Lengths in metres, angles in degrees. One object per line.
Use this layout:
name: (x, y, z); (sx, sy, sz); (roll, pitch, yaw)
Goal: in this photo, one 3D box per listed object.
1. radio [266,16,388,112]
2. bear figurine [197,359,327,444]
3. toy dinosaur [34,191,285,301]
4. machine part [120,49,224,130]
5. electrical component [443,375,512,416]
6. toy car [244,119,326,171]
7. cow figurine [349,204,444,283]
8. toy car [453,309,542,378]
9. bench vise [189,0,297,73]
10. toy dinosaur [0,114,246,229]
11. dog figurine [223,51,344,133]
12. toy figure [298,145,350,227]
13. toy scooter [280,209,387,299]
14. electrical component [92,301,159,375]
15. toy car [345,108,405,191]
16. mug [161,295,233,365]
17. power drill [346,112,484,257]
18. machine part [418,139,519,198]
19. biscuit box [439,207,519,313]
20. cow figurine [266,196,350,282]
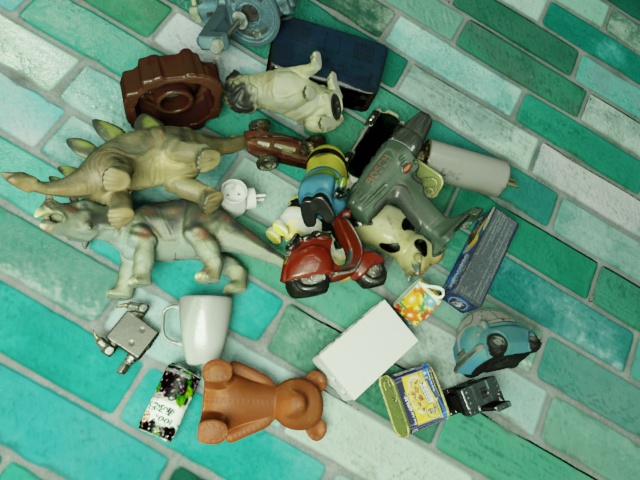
radio: (0.011, -0.346, 1.063); (0.230, 0.073, 0.131); (13, 70, -8)
bear figurine: (-0.079, 0.246, 0.805); (0.196, 0.132, 0.120); (7, 73, -5)
toy dinosaur: (-0.226, -0.008, 0.866); (0.405, 0.131, 0.192); (0, 71, -21)
machine part: (-0.250, -0.245, 0.911); (0.179, 0.179, 0.056); (-13, 72, -18)
electrical component: (0.262, 0.259, 0.888); (0.075, 0.119, 0.048); (-17, 77, -16)
toy car: (-0.046, -0.158, 0.952); (0.202, 0.053, 0.089); (8, 65, -45)
cow figurine: (0.132, -0.005, 0.967); (0.195, 0.085, 0.127); (21, 70, -3)
toy car: (0.299, 0.170, 0.941); (0.162, 0.109, 0.103); (-5, 55, -25)
bench vise: (-0.166, -0.406, 0.980); (0.224, 0.128, 0.241); (10, 50, 12)
toy dinosaur: (-0.234, -0.125, 0.813); (0.199, 0.105, 0.471); (34, 31, 29)
dog figurine: (-0.067, -0.255, 1.004); (0.191, 0.172, 0.121); (-2, 54, 29)
toy figure: (0.009, -0.091, 0.870); (0.082, 0.089, 0.180); (9, 29, 6)
toy scooter: (0.017, 0.018, 0.863); (0.184, 0.075, 0.135); (-6, 78, -24)
electrical component: (-0.296, 0.144, 0.827); (0.078, 0.045, 0.102); (40, 67, 4)
toy car: (0.098, -0.173, 1.034); (0.073, 0.056, 0.202); (29, 65, 4)
mug: (-0.192, 0.141, 0.838); (0.109, 0.081, 0.107); (1, 77, -13)
power drill: (0.173, -0.089, 0.908); (0.207, 0.086, 0.232); (44, 78, 9)
machine part: (0.279, -0.140, 1.055); (0.243, 0.079, 0.079); (15, 68, -10)
biscuit box: (0.298, 0.038, 1.007); (0.063, 0.059, 0.202); (35, 66, -3)
cow figurine: (-0.002, -0.001, 0.944); (0.167, 0.068, 0.098); (36, 61, -1)
